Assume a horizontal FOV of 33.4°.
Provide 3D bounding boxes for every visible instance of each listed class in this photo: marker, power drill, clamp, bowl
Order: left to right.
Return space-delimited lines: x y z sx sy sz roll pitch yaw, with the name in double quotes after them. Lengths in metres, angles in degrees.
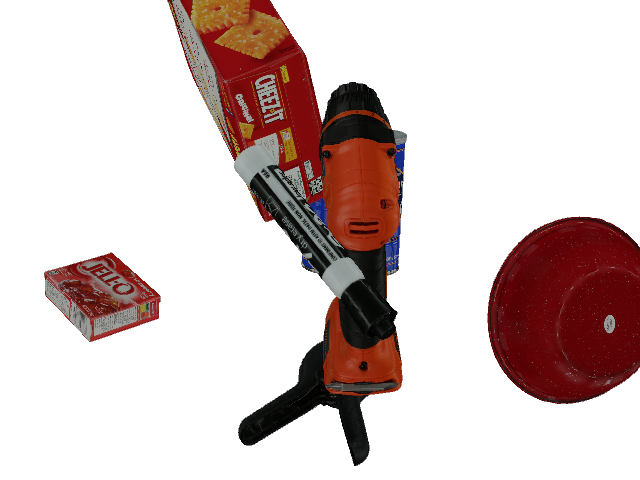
-0.003 0.001 0.518 0.020 0.121 0.020 -30 -27 -17 "marker"
0.017 0.138 0.965 0.120 0.039 0.171 17 43 26 "clamp"
0.026 0.000 0.754 0.057 0.188 0.184 -2 32 3 "power drill"
0.222 0.063 0.880 0.162 0.162 0.055 0 7 -17 "bowl"

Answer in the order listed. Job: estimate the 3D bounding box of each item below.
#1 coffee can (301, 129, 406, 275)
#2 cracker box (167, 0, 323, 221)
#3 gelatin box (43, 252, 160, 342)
0.033 -0.042 1.092 0.103 0.140 0.103 2 13 -1 "coffee can"
-0.066 -0.148 0.887 0.072 0.214 0.164 -22 -39 -7 "cracker box"
-0.201 0.050 0.982 0.073 0.030 0.089 -18 39 -36 "gelatin box"
